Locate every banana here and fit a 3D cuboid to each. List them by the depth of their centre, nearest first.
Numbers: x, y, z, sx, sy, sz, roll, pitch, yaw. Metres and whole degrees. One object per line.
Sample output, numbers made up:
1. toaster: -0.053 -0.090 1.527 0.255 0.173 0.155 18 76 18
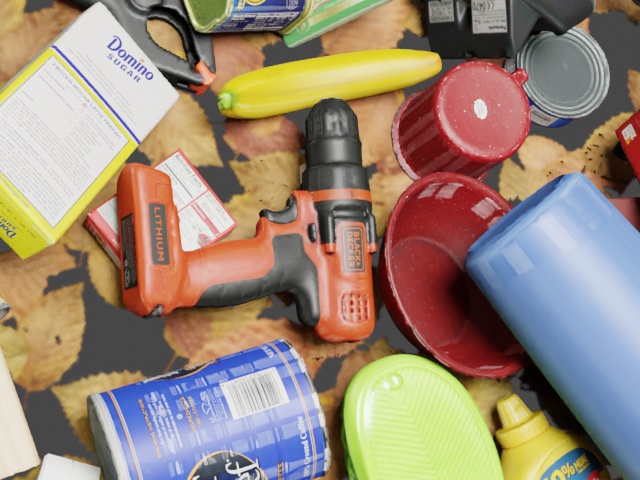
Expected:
1. banana: -0.002 -0.119 0.826 0.197 0.070 0.037 -16 114 -26

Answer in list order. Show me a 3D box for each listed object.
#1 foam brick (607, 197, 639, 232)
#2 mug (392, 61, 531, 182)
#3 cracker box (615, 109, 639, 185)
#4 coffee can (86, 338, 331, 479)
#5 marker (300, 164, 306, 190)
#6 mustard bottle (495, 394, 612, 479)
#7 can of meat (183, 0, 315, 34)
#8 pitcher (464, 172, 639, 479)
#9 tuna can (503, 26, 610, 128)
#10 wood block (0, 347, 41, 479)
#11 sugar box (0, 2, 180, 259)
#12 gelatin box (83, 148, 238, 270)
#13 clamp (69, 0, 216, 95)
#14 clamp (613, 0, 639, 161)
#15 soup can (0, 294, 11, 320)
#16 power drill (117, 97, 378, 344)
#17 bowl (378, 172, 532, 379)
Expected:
1. foam brick: 0.235 -0.002 0.862 0.053 0.078 0.051 -1 80 -17
2. mug: 0.122 -0.098 0.848 0.117 0.082 0.093 -38 91 -20
3. cracker box: 0.348 -0.015 0.836 0.213 0.072 0.164 28 32 -23
4. coffee can: -0.077 0.135 0.729 0.140 0.103 0.103 -15 83 -19
5. marker: -0.005 0.001 0.823 0.020 0.020 0.121 2 78 -16
6. mustard bottle: 0.187 0.206 0.814 0.096 0.058 0.191 -26 86 -31
7. can of meat: -0.063 -0.208 0.814 0.083 0.058 0.102 -12 79 -41
8. pitcher: 0.223 0.068 0.762 0.145 0.149 0.243 -40 89 14
9. tuna can: 0.199 -0.139 0.904 0.086 0.034 0.086 3 77 -15
10. wood block: -0.260 0.066 0.697 0.090 0.091 0.206 -18 84 -20
11. sugar box: -0.177 -0.079 0.734 0.093 0.048 0.176 50 42 -19
12. gelatin box: -0.116 -0.012 0.787 0.089 0.030 0.073 -39 91 -23
13. clamp: -0.134 -0.191 0.816 0.171 0.039 0.120 44 75 -11
14. clamp: 0.325 -0.152 0.928 0.209 0.036 0.164 -4 100 -31
15. soup can: -0.240 0.019 0.628 0.068 0.069 0.102 -37 90 -20
16. power drill: -0.047 -0.016 0.763 0.187 0.057 0.184 0 80 -23
17. bowl: 0.099 0.032 0.813 0.161 0.055 0.162 14 65 -31
